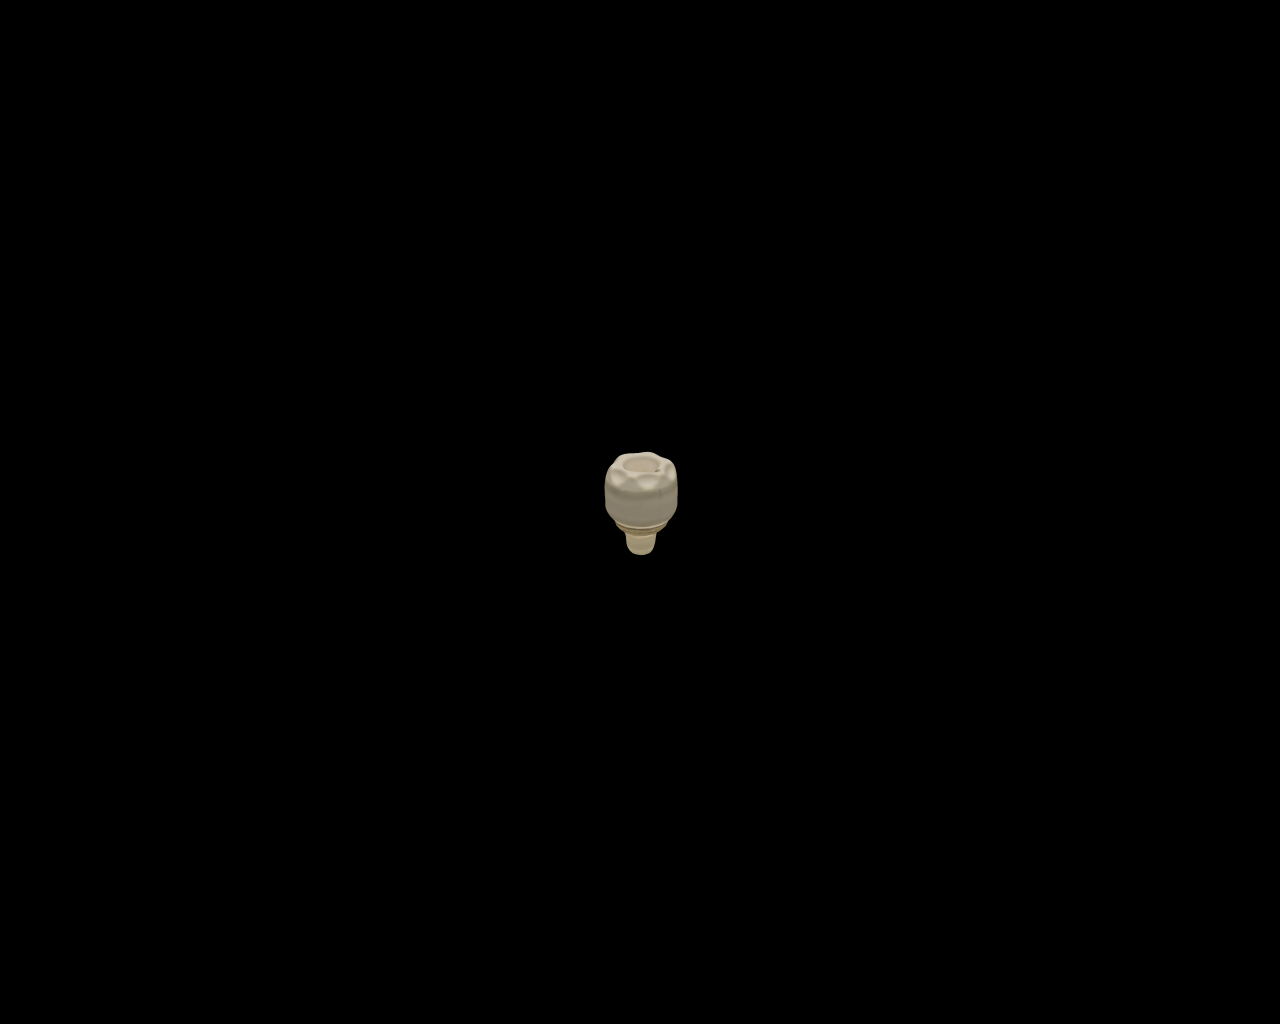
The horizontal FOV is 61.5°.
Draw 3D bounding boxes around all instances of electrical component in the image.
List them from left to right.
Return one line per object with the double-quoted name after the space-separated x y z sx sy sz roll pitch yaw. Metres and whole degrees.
0.001 -0.003 0.650 0.043 0.062 0.043 0 27 0 "electrical component"
